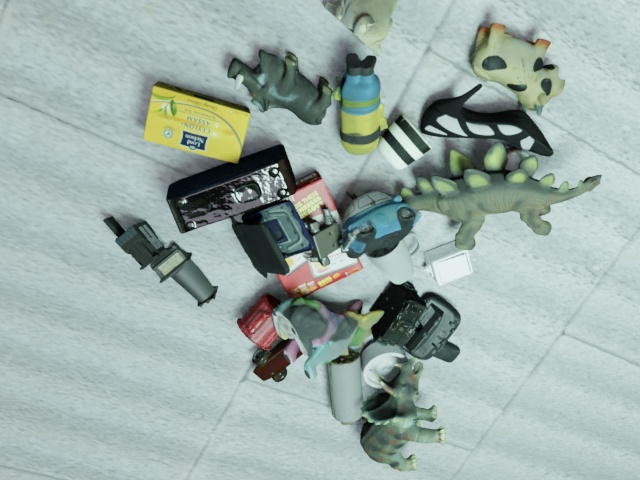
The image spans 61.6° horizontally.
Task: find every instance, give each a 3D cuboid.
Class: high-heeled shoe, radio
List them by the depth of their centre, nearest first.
[{"bbox_3d":[-0.158,-0.094,0.972,0.230,0.131,0.073,-21,113,-1],"label":"radio"},{"bbox_3d":[0.318,-0.196,1.030,0.248,0.086,0.145,33,132,-18],"label":"high-heeled shoe"}]

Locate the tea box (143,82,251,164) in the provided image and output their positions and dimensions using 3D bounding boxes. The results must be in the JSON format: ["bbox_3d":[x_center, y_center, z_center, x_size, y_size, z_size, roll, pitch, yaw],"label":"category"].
[{"bbox_3d":[-0.216,-0.206,0.948,0.170,0.068,0.098,11,111,-15],"label":"tea box"}]

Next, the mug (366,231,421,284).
[{"bbox_3d":[0.161,0.033,1.118,0.109,0.081,0.107,-35,126,-2],"label":"mug"}]

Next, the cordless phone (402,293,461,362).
[{"bbox_3d":[0.278,0.215,1.223,0.184,0.089,0.146,27,106,-31],"label":"cordless phone"}]

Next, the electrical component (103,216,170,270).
[{"bbox_3d":[-0.346,-0.006,1.008,0.048,0.075,0.119,-37,93,8],"label":"electrical component"}]

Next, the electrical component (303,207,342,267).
[{"bbox_3d":[-0.001,-0.002,1.011,0.078,0.045,0.102,-37,119,-26],"label":"electrical component"}]

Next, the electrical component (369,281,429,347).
[{"bbox_3d":[0.160,0.160,1.147,0.058,0.115,0.134,28,104,-18],"label":"electrical component"}]

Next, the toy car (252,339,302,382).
[{"bbox_3d":[-0.060,0.230,1.173,0.202,0.053,0.089,-39,124,4],"label":"toy car"}]

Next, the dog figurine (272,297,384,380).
[{"bbox_3d":[0.025,0.166,1.092,0.219,0.109,0.191,-29,118,-31],"label":"dog figurine"}]

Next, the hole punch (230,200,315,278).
[{"bbox_3d":[-0.085,-0.006,0.970,0.092,0.116,0.142,-45,118,-31],"label":"hole punch"}]

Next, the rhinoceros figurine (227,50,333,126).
[{"bbox_3d":[-0.068,-0.271,0.949,0.190,0.073,0.112,24,118,-20],"label":"rhinoceros figurine"}]

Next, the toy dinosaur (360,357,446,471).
[{"bbox_3d":[0.160,0.445,1.243,0.192,0.131,0.404,13,129,-6],"label":"toy dinosaur"}]

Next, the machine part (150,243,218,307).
[{"bbox_3d":[-0.268,0.075,1.080,0.084,0.039,0.138,-44,112,1],"label":"machine part"}]

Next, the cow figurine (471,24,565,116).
[{"bbox_3d":[0.371,-0.309,0.997,0.195,0.086,0.127,13,105,-17],"label":"cow figurine"}]

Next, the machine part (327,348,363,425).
[{"bbox_3d":[0.058,0.327,1.223,0.079,0.079,0.242,-9,113,-6],"label":"machine part"}]

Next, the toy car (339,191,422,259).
[{"bbox_3d":[0.100,-0.036,1.014,0.162,0.103,0.109,-17,156,-25],"label":"toy car"}]

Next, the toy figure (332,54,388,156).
[{"bbox_3d":[0.068,-0.234,0.955,0.089,0.082,0.180,-50,153,-31],"label":"toy figure"}]

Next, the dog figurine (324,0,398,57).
[{"bbox_3d":[0.109,-0.412,0.864,0.121,0.172,0.190,32,112,-32],"label":"dog figurine"}]

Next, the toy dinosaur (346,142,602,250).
[{"bbox_3d":[0.295,-0.085,1.045,0.472,0.105,0.198,-10,132,15],"label":"toy dinosaur"}]
